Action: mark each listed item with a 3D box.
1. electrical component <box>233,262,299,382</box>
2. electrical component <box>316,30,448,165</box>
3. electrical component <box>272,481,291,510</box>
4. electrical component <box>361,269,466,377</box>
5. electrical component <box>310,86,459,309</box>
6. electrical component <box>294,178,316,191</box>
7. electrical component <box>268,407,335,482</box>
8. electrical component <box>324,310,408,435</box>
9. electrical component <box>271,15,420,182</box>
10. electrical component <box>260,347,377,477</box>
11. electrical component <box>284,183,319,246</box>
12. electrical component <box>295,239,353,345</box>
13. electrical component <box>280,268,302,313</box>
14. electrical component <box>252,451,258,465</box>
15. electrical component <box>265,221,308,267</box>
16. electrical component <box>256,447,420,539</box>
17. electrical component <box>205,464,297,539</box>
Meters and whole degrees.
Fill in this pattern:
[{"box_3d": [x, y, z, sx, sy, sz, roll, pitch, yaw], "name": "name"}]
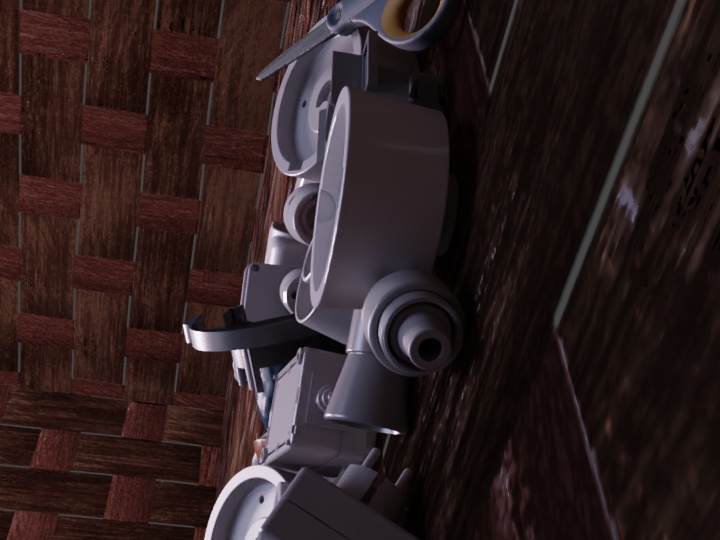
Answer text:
[{"box_3d": [-0.079, 0.054, 1.043, 0.057, 0.078, 0.113, 112, 164, -70], "name": "electrical component"}, {"box_3d": [0.012, -0.083, 0.582, 0.081, 0.064, 0.042, 108, 168, -51], "name": "electrical component"}, {"box_3d": [-0.017, 0.157, 0.565, 0.095, 0.059, 0.053, -101, 20, -67], "name": "electrical component"}, {"box_3d": [0.025, 0.025, 0.459, 0.062, 0.043, 0.043, -119, 37, -76], "name": "electrical component"}, {"box_3d": [0.014, -0.031, 0.524, 0.108, 0.060, 0.108, -172, 90, -82], "name": "electrical component"}, {"box_3d": [-0.037, -0.063, 0.976, 0.077, 0.044, 0.079, 112, 163, -61], "name": "electrical component"}, {"box_3d": [-0.039, 0.131, 0.769, 0.059, 0.054, 0.095, 110, 165, -57], "name": "electrical component"}, {"box_3d": [0.009, 0.050, 0.561, 0.044, 0.044, 0.065, 131, 150, -76], "name": "electrical component"}, {"box_3d": [-0.004, -0.103, 0.688, 0.108, 0.060, 0.108, -34, 48, 48], "name": "electrical component"}, {"box_3d": [-0.019, 0.089, 0.661, 0.096, 0.061, 0.061, 133, 147, -65], "name": "electrical component"}, {"box_3d": [-0.035, -0.045, 0.917, 0.047, 0.055, 0.055, -142, 60, -77], "name": "electrical component"}, {"box_3d": [0.000, 0.000, 0.672, 0.099, 0.064, 0.099, -160, 90, -76], "name": "electrical component"}, {"box_3d": [-0.049, 0.022, 0.982, 0.055, 0.045, 0.045, -158, 76, -81], "name": "electrical component"}, {"box_3d": [-0.077, 0.176, 1.038, 0.062, 0.048, 0.048, -86, 6, -70], "name": "electrical component"}, {"box_3d": [-0.070, -0.015, 1.133, 0.095, 0.054, 0.059, -109, 28, -73], "name": "electrical component"}, {"box_3d": [-0.002, 0.119, 0.509, 0.076, 0.066, 0.047, -53, -11, -33], "name": "electrical component"}, {"box_3d": [-0.045, 0.179, 0.671, 0.108, 0.060, 0.108, -24, 59, 46], "name": "electrical component"}]
